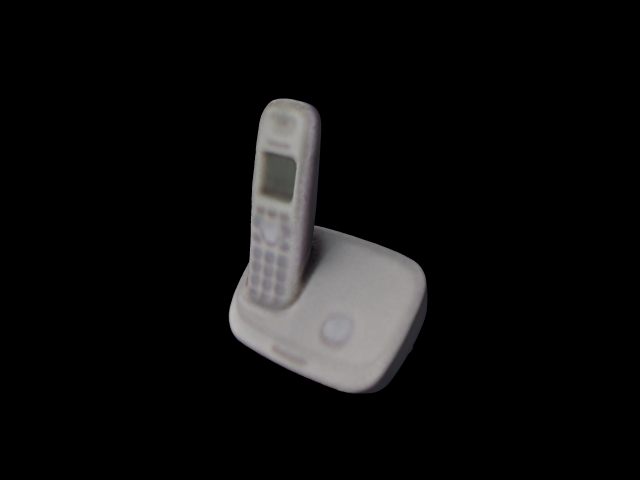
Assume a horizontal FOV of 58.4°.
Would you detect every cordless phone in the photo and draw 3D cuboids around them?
[{"bbox_3d":[0.004,0.001,0.400,0.147,0.185,0.094,17,29,33],"label":"cordless phone"}]
